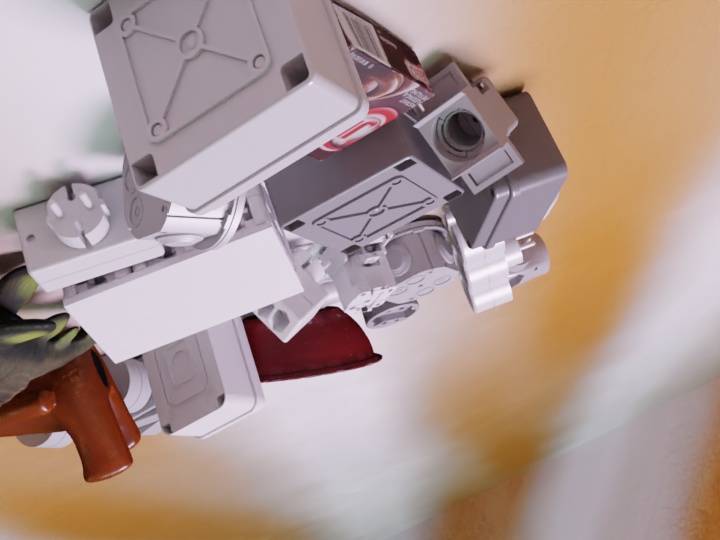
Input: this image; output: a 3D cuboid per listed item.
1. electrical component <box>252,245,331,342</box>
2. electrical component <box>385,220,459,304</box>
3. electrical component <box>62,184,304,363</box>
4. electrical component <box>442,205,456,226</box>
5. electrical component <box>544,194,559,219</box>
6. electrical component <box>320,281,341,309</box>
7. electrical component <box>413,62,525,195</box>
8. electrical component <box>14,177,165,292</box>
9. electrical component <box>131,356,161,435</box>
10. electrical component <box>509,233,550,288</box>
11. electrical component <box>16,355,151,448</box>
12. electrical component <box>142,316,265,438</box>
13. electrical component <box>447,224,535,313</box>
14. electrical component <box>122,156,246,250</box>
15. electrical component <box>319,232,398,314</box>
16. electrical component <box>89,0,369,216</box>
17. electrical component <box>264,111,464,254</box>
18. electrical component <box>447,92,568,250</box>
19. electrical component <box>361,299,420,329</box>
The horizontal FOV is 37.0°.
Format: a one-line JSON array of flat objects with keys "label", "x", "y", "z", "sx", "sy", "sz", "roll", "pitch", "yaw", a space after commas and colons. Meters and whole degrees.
[{"label": "electrical component", "x": -0.055, "y": 0.008, "z": 0.902, "sx": 0.077, "sy": 0.066, "sz": 0.047, "roll": -43, "pitch": 176, "yaw": -33}, {"label": "electrical component", "x": 0.046, "y": -0.008, "z": 0.974, "sx": 0.080, "sy": 0.051, "sz": 0.080, "roll": -18, "pitch": 161, "yaw": -7}, {"label": "electrical component", "x": -0.128, "y": -0.004, "z": 0.769, "sx": 0.150, "sy": 0.061, "sz": 0.089, "roll": -21, "pitch": 147, "yaw": 1}, {"label": "electrical component", "x": 0.101, "y": -0.056, "z": 0.912, "sx": 0.062, "sy": 0.043, "sz": 0.043, "roll": -19, "pitch": 161, "yaw": 2}, {"label": "electrical component", "x": 0.153, "y": -0.070, "z": 0.929, "sx": 0.040, "sy": 0.040, "sz": 0.078, "roll": -16, "pitch": 161, "yaw": -12}, {"label": "electrical component", "x": -0.022, "y": 0.013, "z": 0.985, "sx": 0.061, "sy": 0.035, "sz": 0.035, "roll": -18, "pitch": 161, "yaw": -14}, {"label": "electrical component", "x": 0.074, "y": -0.098, "z": 0.723, "sx": 0.042, "sy": 0.081, "sz": 0.064, "roll": -32, "pitch": -173, "yaw": 32}, {"label": "electrical component", "x": -0.177, "y": -0.031, "z": 0.687, "sx": 0.083, "sy": 0.047, "sz": 0.075, "roll": -18, "pitch": 160, "yaw": -5}, {"label": "electrical component", "x": -0.198, "y": 0.119, "z": 1.053, "sx": 0.096, "sy": 0.061, "sz": 0.062, "roll": -30, "pitch": 159, "yaw": 25}, {"label": "electrical component", "x": 0.151, "y": -0.014, "z": 1.077, "sx": 0.077, "sy": 0.043, "sz": 0.079, "roll": -16, "pitch": 161, "yaw": -14}, {"label": "electrical component", "x": -0.270, "y": 0.123, "z": 1.002, "sx": 0.138, "sy": 0.052, "sz": 0.074, "roll": -27, "pitch": 160, "yaw": 17}, {"label": "electrical component", "x": -0.138, "y": 0.082, "z": 0.934, "sx": 0.078, "sy": 0.113, "sz": 0.057, "roll": -30, "pitch": 156, "yaw": 25}, {"label": "electrical component", "x": 0.127, "y": -0.018, "z": 0.992, "sx": 0.074, "sy": 0.052, "sz": 0.138, "roll": -21, "pitch": 146, "yaw": 0}, {"label": "electrical component", "x": -0.107, "y": -0.052, "z": 0.651, "sx": 0.051, "sy": 0.080, "sz": 0.080, "roll": 1, "pitch": 152, "yaw": -36}, {"label": "electrical component", "x": 0.000, "y": 0.000, "z": 0.928, "sx": 0.042, "sy": 0.063, "sz": 0.081, "roll": -12, "pitch": 159, "yaw": -27}, {"label": "electrical component", "x": -0.065, "y": -0.100, "z": 0.518, "sx": 0.109, "sy": 0.108, "sz": 0.056, "roll": -29, "pitch": 157, "yaw": 22}, {"label": "electrical component", "x": 0.003, "y": -0.065, "z": 0.763, "sx": 0.109, "sy": 0.056, "sz": 0.109, "roll": -27, "pitch": 160, "yaw": 19}, {"label": "electrical component", "x": 0.104, "y": -0.072, "z": 0.816, "sx": 0.057, "sy": 0.078, "sz": 0.113, "roll": -19, "pitch": 161, "yaw": -12}, {"label": "electrical component", "x": 0.024, "y": 0.024, "z": 1.045, "sx": 0.055, "sy": 0.047, "sz": 0.055, "roll": -18, "pitch": 161, "yaw": -7}]
